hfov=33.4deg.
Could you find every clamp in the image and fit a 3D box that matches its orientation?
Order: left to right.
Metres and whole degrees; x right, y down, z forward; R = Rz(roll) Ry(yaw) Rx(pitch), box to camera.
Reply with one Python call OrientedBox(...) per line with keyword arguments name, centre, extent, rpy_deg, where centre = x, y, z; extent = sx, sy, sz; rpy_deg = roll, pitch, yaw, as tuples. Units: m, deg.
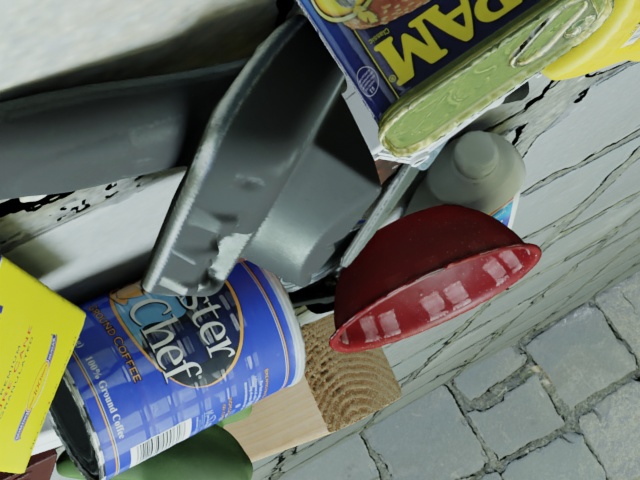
OrientedBox(name="clamp", centre=(0.012, 0.036, 0.892), extent=(0.120, 0.039, 0.171), rpy_deg=(-17, 165, -9))

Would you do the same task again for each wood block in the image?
OrientedBox(name="wood block", centre=(-0.035, 0.138, 0.955), extent=(0.090, 0.091, 0.207), rpy_deg=(-20, 172, -40))

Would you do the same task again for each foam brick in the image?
OrientedBox(name="foam brick", centre=(-0.223, 0.151, 0.757), extent=(0.052, 0.051, 0.078), rpy_deg=(-24, 164, -27))

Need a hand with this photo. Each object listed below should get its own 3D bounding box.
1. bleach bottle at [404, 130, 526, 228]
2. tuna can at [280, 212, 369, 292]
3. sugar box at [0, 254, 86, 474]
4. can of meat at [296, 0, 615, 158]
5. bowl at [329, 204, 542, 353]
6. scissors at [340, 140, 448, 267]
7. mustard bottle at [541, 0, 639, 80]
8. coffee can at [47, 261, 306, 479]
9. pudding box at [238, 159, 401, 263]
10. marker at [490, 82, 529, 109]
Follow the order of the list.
OrientedBox(name="bleach bottle", centre=(0.107, -0.021, 0.849), extent=(0.102, 0.068, 0.251), rpy_deg=(-27, 163, -5))
OrientedBox(name="tuna can", centre=(-0.005, 0.001, 0.740), extent=(0.086, 0.034, 0.086), rpy_deg=(-30, 166, -9))
OrientedBox(name="sugar box", centre=(-0.161, 0.053, 0.478), extent=(0.176, 0.048, 0.093), rpy_deg=(85, 23, -77))
OrientedBox(name="can of meat", centre=(0.047, -0.096, 0.412), extent=(0.102, 0.084, 0.057), rpy_deg=(-34, 166, 10))
OrientedBox(name="bowl", centre=(0.071, 0.021, 0.751), extent=(0.162, 0.055, 0.162), rpy_deg=(-21, 162, -8))
OrientedBox(name="scissors", centre=(0.057, -0.061, 0.620), extent=(0.202, 0.016, 0.096), rpy_deg=(-49, 154, 15))
OrientedBox(name="mustard bottle", centre=(0.195, -0.145, 0.609), extent=(0.191, 0.058, 0.096), rpy_deg=(-17, 148, -45))
OrientedBox(name="coffee can", centre=(-0.094, 0.071, 0.649), extent=(0.140, 0.103, 0.103), rpy_deg=(-25, 164, -26))
OrientedBox(name="pudding box", centre=(-0.007, -0.034, 0.607), extent=(0.089, 0.039, 0.114), rpy_deg=(-20, 161, -37))
OrientedBox(name="marker", centre=(0.090, -0.086, 0.672), extent=(0.120, 0.020, 0.020), rpy_deg=(-21, 162, -37))
